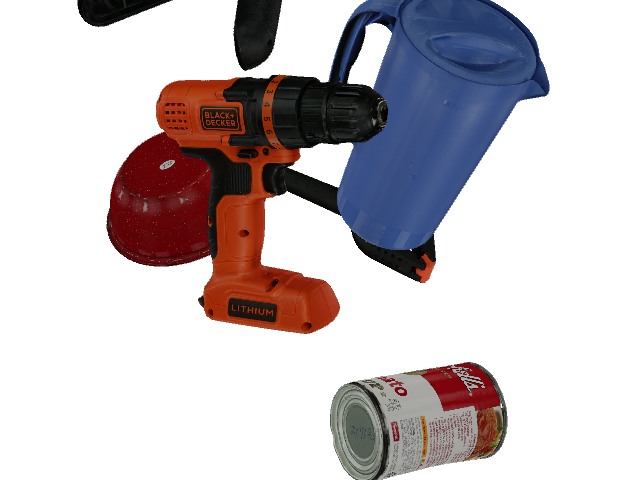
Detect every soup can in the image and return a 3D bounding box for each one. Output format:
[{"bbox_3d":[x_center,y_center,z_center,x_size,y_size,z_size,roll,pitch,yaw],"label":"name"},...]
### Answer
[{"bbox_3d":[0.066,0.123,0.724,0.102,0.068,0.069,-5,2,-31],"label":"soup can"}]

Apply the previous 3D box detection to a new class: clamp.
[{"bbox_3d":[-0.032,-0.150,0.569,0.120,0.171,0.039,33,-28,29],"label":"clamp"},{"bbox_3d":[0.053,-0.033,1.204,0.164,0.210,0.036,-14,-38,-24],"label":"clamp"}]

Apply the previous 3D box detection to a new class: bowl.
[{"bbox_3d":[-0.133,-0.053,0.989,0.162,0.162,0.055,0,-41,20],"label":"bowl"}]

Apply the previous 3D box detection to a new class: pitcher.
[{"bbox_3d":[0.089,-0.110,1.008,0.144,0.149,0.243,-11,-36,-30],"label":"pitcher"}]

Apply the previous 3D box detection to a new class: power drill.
[{"bbox_3d":[-0.031,-0.029,0.786,0.185,0.188,0.057,6,19,30],"label":"power drill"}]
